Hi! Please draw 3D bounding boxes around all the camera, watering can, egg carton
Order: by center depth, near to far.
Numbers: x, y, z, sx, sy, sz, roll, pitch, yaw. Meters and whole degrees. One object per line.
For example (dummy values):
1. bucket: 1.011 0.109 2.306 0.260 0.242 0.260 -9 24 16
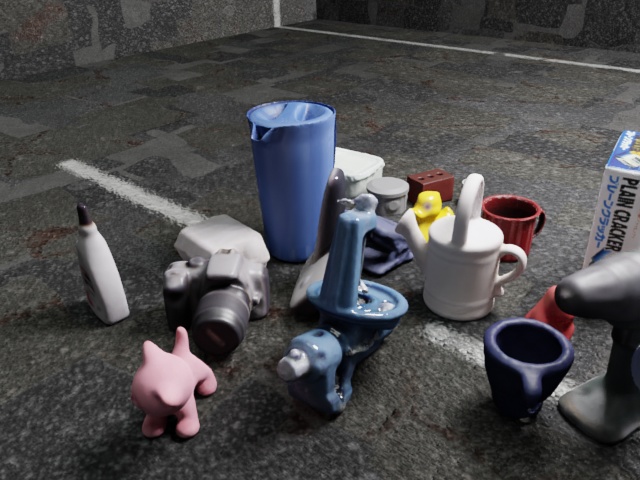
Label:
1. camera: -0.143 0.080 0.756 0.143 0.101 0.136 -1 29 1
2. watering can: 0.188 0.004 0.780 0.172 0.194 0.101 2 29 6
3. egg carton: -0.153 0.016 0.902 0.107 0.069 0.149 -26 37 -36

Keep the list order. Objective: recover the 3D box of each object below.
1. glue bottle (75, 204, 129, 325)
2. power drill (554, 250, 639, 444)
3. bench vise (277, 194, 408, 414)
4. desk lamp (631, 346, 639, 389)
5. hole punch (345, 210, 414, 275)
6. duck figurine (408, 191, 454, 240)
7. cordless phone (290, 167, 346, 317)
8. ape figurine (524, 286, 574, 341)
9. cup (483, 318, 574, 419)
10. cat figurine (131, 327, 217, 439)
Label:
1. glue bottle: -0.306 0.029 0.781 0.037 0.173 0.077 -27 38 -37
2. power drill: 0.313 0.100 0.586 0.230 0.209 0.075 -17 33 -25
3. bench vise: 0.033 0.072 0.640 0.121 0.220 0.207 6 30 14
4. desk lamp: 0.374 0.132 0.521 0.204 0.214 0.117 -22 35 -32
5. hole punch: 0.091 -0.011 0.917 0.101 0.091 0.108 -25 37 -35
6. duck figurine: 0.187 -0.043 0.975 0.105 0.086 0.077 -20 34 -29
7. cordless phone: 0.007 0.003 0.800 0.094 0.185 0.147 2 29 7
8. ape figurine: 0.290 0.099 0.709 0.078 0.092 0.075 -22 35 -31
9. cup: 0.218 0.153 0.612 0.091 0.095 0.118 5 30 11
10. cat figurine: -0.161 0.149 0.616 0.067 0.118 0.128 1 29 4
